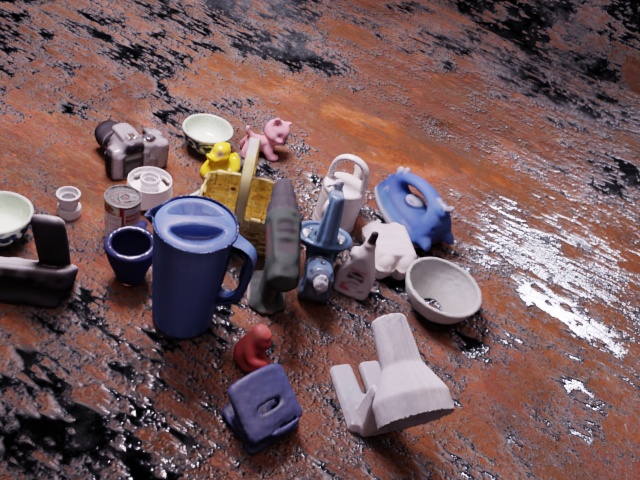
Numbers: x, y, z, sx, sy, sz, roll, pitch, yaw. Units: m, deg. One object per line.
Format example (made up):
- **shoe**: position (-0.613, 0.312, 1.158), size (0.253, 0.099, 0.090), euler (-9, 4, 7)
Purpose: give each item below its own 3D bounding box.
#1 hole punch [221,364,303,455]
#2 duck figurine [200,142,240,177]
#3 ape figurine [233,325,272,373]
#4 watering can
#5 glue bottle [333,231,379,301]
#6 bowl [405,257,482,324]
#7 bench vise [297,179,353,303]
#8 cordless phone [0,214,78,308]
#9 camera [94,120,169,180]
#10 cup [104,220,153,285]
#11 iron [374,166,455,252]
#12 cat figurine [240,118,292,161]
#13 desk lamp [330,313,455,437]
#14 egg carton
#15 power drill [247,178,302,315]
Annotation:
- **hole punch**: position (-0.086, 0.264, 0.904), size (0.109, 0.091, 0.101), euler (-21, 55, -37)
- **duck figurine**: position (-0.230, -0.193, 1.350), size (0.077, 0.086, 0.105), euler (41, 45, 23)
- **ape figurine**: position (-0.107, 0.182, 0.984), size (0.076, 0.092, 0.078), euler (21, 41, 2)
- **watering can**: position (0.054, -0.114, 1.292), size (0.101, 0.194, 0.173), euler (15, 41, -4)
- **glue bottle**: position (0.084, 0.046, 1.144), size (0.078, 0.173, 0.037), euler (20, 41, 1)
- **bowl**: position (0.249, 0.119, 1.204), size (0.167, 0.075, 0.167), euler (11, 42, -10)
- **bench vise**: position (0.022, 0.004, 1.131), size (0.122, 0.220, 0.207), euler (-1, 45, -22)
- **cordless phone**: position (-0.483, 0.018, 0.947), size (0.148, 0.185, 0.094), euler (6, 43, -15)
- **camera**: position (-0.434, -0.223, 1.294), size (0.143, 0.101, 0.136), euler (-25, 57, -39)
- **cup**: position (-0.346, 0.027, 1.059), size (0.092, 0.095, 0.117), euler (14, 41, -6)
- **iron**: position (0.224, -0.096, 1.377), size (0.119, 0.141, 0.257), euler (-14, 51, -32)
- **cat figurine**: position (-0.132, -0.264, 1.442), size (0.128, 0.118, 0.067), euler (-1, 45, -22)
- **desk lamp**: position (0.108, 0.233, 0.920), size (0.118, 0.213, 0.203), euler (-2, 45, -23)
- **egg carton**: position (0.153, 0.022, 1.276), size (0.107, 0.069, 0.150), euler (3, 43, -18)
- **power drill**: position (-0.083, 0.027, 1.073), size (0.076, 0.208, 0.229), euler (6, 43, -15)
